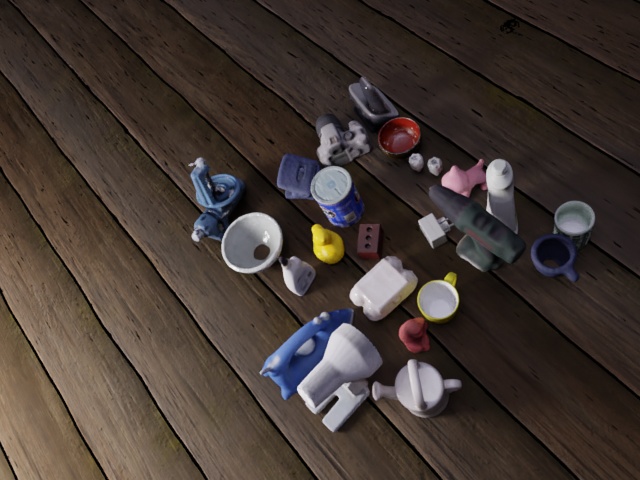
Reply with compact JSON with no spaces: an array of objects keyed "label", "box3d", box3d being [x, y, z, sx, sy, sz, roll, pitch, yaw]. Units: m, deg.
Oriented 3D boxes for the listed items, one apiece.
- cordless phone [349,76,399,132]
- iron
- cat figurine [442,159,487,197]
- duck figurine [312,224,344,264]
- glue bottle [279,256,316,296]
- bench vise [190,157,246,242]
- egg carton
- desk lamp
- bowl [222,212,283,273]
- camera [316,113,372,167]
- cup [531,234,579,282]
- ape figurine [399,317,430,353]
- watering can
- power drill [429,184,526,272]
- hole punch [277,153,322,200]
[{"label":"cordless phone","box3d":[0.127,-0.387,1.501,0.094,0.185,0.147,-37,61,0]},{"label":"iron","box3d":[-0.030,0.234,1.306,0.258,0.142,0.118,-46,62,-5]},{"label":"cat figurine","box3d":[0.342,-0.146,1.365,0.128,0.118,0.067,-35,61,1]},{"label":"duck figurine","box3d":[0.013,0.005,1.423,0.077,0.086,0.104,-33,61,2]},{"label":"glue bottle","box3d":[-0.062,0.074,1.368,0.037,0.173,0.078,27,78,26]},{"label":"bench vise","box3d":[-0.278,-0.103,1.489,0.121,0.220,0.207,-1,67,18]},{"label":"egg carton","box3d":[0.150,0.114,1.341,0.150,0.069,0.107,-44,62,-4]},{"label":"desk lamp","box3d":[0.042,0.294,1.215,0.117,0.214,0.203,38,83,28]},{"label":"bowl","box3d":[-0.165,0.018,1.482,0.167,0.075,0.167,-7,65,15]},{"label":"camera","box3d":[0.048,-0.283,1.529,0.143,0.101,0.136,-24,62,7]},{"label":"cup","box3d":[0.511,0.053,1.236,0.091,0.095,0.117,-36,61,1]},{"label":"ape figurine","box3d":[0.209,0.205,1.269,0.076,0.092,0.078,25,77,26]},{"label":"watering can","box3d":[0.197,0.305,1.171,0.173,0.194,0.100,-30,61,4]},{"label":"power drill","box3d":[0.341,-0.015,1.256,0.229,0.209,0.076,37,82,28]},{"label":"hole punch","box3d":[-0.052,-0.170,1.518,0.100,0.091,0.109,4,69,20]}]
